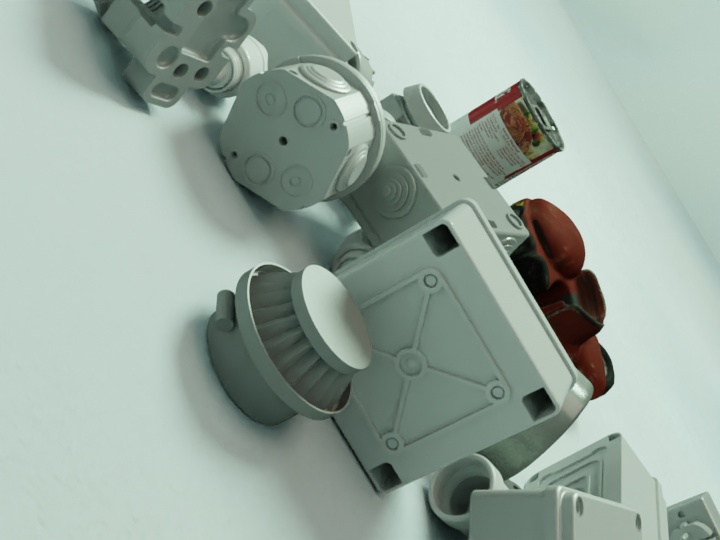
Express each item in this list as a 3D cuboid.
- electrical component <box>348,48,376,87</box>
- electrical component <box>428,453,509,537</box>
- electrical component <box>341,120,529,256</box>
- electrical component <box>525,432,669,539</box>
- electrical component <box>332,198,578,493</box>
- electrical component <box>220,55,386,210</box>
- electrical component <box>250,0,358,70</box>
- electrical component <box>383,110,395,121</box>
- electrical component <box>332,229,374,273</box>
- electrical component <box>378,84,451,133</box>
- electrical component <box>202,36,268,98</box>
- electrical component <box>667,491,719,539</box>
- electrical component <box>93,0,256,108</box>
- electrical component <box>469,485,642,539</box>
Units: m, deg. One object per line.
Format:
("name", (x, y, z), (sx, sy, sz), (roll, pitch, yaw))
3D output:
("electrical component", (-0.012, -0.141, 0.761), (0.040, 0.040, 0.046), (63, 16, 8))
("electrical component", (0.065, 0.127, 0.585), (0.046, 0.040, 0.040), (49, 23, -40))
("electrical component", (0.042, -0.038, 0.626), (0.100, 0.048, 0.099), (2, 49, -52))
("electrical component", (0.146, 0.162, 0.667), (0.057, 0.078, 0.113), (54, 22, -8))
("electrical component", (0.033, 0.038, 0.534), (0.108, 0.109, 0.056), (59, 24, -3))
("electrical component", (-0.031, -0.073, 0.576), (0.080, 0.080, 0.051), (59, 26, -3))
("electrical component", (-0.048, -0.175, 0.697), (0.078, 0.057, 0.113), (42, 27, -38))
("electrical component", (0.003, -0.073, 0.699), (0.066, 0.048, 0.055), (43, 34, -36))
("electrical component", (0.000, 0.000, 0.611), (0.035, 0.035, 0.061), (56, 24, -11))
("electrical component", (0.032, -0.105, 0.789), (0.066, 0.055, 0.048), (64, 22, 11))
("electrical component", (-0.075, -0.110, 0.587), (0.035, 0.035, 0.061), (59, 24, -3))
("electrical component", (0.292, 0.237, 0.937), (0.077, 0.047, 0.065), (6, 58, -64))
("electrical component", (-0.093, -0.128, 0.523), (0.057, 0.078, 0.058), (47, 17, 21))
("electrical component", (0.101, 0.169, 0.543), (0.109, 0.056, 0.108), (28, 60, -54))
